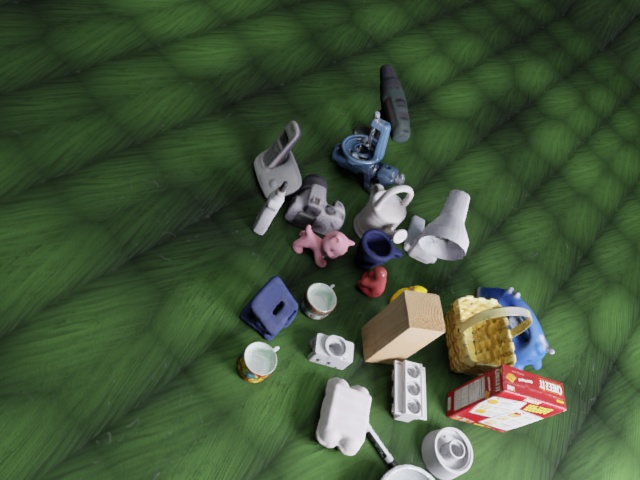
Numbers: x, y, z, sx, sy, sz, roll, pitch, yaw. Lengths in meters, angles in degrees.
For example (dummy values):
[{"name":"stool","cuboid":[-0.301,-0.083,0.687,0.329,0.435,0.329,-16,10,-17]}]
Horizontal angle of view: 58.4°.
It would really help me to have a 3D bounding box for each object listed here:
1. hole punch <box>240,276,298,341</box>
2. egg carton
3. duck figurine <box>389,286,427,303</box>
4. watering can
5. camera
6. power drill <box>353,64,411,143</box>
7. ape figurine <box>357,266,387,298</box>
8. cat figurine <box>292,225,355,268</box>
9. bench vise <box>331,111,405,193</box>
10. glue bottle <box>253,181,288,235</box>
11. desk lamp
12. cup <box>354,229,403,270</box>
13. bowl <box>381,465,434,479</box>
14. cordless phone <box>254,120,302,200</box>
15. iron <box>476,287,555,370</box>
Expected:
[{"name":"hole punch","cuboid":[-0.102,0.148,1.249,0.101,0.091,0.109,40,51,1]},{"name":"egg carton","cuboid":[0.049,0.369,1.198,0.107,0.069,0.150,23,52,-12]},{"name":"duck figurine","cuboid":[0.235,0.144,1.428,0.105,0.086,0.077,-8,64,-30]},{"name":"watering can","cuboid":[0.174,-0.071,1.465,0.101,0.193,0.172,-25,73,-36]},{"name":"camera","cuboid":[-0.003,-0.100,1.454,0.143,0.100,0.137,21,53,-14]},{"name":"power drill","cuboid":[0.178,-0.353,1.639,0.076,0.208,0.229,-4,62,-29]},{"name":"ape figurine","cuboid":[0.135,0.095,1.404,0.078,0.092,0.076,-10,65,-31]},{"name":"cat figurine","cuboid":[0.013,0.005,1.383,0.128,0.117,0.067,31,51,-6]},{"name":"bench vise","cuboid":[0.156,-0.241,1.549,0.208,0.219,0.121,24,52,-12]},{"name":"glue bottle","cuboid":[-0.109,-0.084,1.342,0.037,0.173,0.078,27,51,-9]},{"name":"desk lamp","cuboid":[0.308,-0.023,1.491,0.118,0.213,0.203,27,51,-9]},{"name":"cup","cuboid":[0.139,0.036,1.443,0.118,0.094,0.091,17,54,-16]},{"name":"bowl","cuboid":[0.168,0.542,1.144,0.168,0.074,0.167,13,55,-19]},{"name":"cordless phone","cuboid":[-0.086,-0.193,1.416,0.094,0.185,0.147,-10,65,-31]},{"name":"iron","cuboid":[0.504,0.211,1.486,0.119,0.141,0.258,-8,64,-31]}]
